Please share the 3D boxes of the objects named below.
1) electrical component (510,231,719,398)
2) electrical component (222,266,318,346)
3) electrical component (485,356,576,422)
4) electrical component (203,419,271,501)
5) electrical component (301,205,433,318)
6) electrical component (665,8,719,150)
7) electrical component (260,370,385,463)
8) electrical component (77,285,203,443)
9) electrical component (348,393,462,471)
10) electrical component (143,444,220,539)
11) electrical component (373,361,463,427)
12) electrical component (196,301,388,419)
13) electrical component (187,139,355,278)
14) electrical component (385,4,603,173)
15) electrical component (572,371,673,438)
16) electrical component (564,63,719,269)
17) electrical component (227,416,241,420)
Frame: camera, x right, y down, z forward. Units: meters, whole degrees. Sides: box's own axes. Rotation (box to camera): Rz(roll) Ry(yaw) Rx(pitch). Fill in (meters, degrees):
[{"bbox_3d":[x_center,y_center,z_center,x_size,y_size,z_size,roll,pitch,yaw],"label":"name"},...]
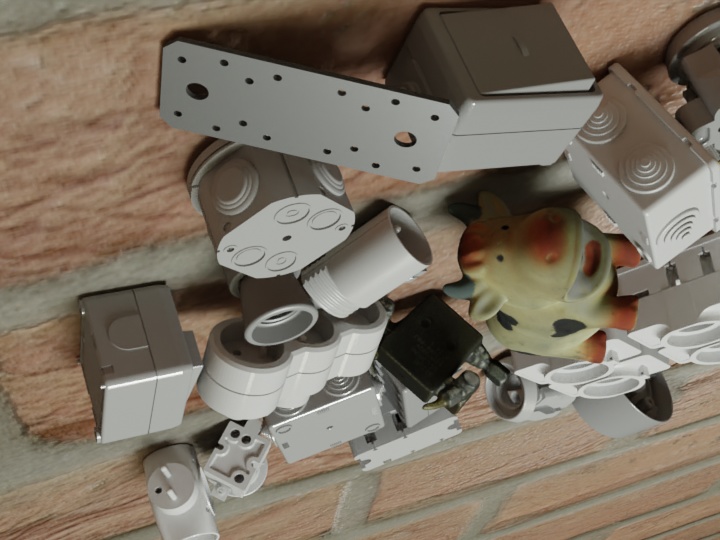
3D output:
[{"bbox_3d":[0.221,0.044,0.835,0.186,0.060,0.105,-23,150,32],"label":"electrical component"},{"bbox_3d":[-0.054,0.010,0.631,0.045,0.055,0.045,-17,153,-9],"label":"electrical component"},{"bbox_3d":[0.148,0.103,0.948,0.057,0.058,0.078,-4,149,-36],"label":"electrical component"},{"bbox_3d":[-0.099,0.156,0.868,0.048,0.066,0.055,26,158,5],"label":"electrical component"},{"bbox_3d":[0.000,0.000,0.665,0.081,0.043,0.043,-34,150,23],"label":"electrical component"},{"bbox_3d":[0.208,-0.110,0.602,0.078,0.057,0.058,-25,153,7],"label":"electrical component"},{"bbox_3d":[-0.031,0.101,0.825,0.100,0.048,0.099,-21,151,-4],"label":"electrical component"},{"bbox_3d":[-0.135,0.060,0.656,0.061,0.061,0.096,-10,151,-22],"label":"electrical component"},{"bbox_3d":[0.031,0.120,0.894,0.089,0.055,0.050,-22,153,1],"label":"electrical component"},{"bbox_3d":[-0.144,0.175,0.843,0.044,0.077,0.079,-18,153,-6],"label":"electrical component"},{"bbox_3d":[0.054,0.072,0.835,0.076,0.047,0.083,-32,155,-11],"label":"electrical component"},{"bbox_3d":[-0.046,0.063,0.689,0.138,0.052,0.073,-18,138,-45],"label":"electrical component"},{"bbox_3d":[-0.045,-0.037,0.557,0.080,0.051,0.080,-17,153,-9],"label":"electrical component"},{"bbox_3d":[0.060,-0.090,0.524,0.096,0.061,0.061,-7,150,-28],"label":"electrical component"},{"bbox_3d":[0.233,0.099,0.960,0.099,0.099,0.064,0,152,-36],"label":"electrical component"},{"bbox_3d":[0.160,-0.057,0.620,0.048,0.099,0.099,-37,152,2],"label":"electrical component"},{"bbox_3d":[-0.073,0.073,0.745,0.055,0.045,0.045,-36,150,27],"label":"electrical component"}]
